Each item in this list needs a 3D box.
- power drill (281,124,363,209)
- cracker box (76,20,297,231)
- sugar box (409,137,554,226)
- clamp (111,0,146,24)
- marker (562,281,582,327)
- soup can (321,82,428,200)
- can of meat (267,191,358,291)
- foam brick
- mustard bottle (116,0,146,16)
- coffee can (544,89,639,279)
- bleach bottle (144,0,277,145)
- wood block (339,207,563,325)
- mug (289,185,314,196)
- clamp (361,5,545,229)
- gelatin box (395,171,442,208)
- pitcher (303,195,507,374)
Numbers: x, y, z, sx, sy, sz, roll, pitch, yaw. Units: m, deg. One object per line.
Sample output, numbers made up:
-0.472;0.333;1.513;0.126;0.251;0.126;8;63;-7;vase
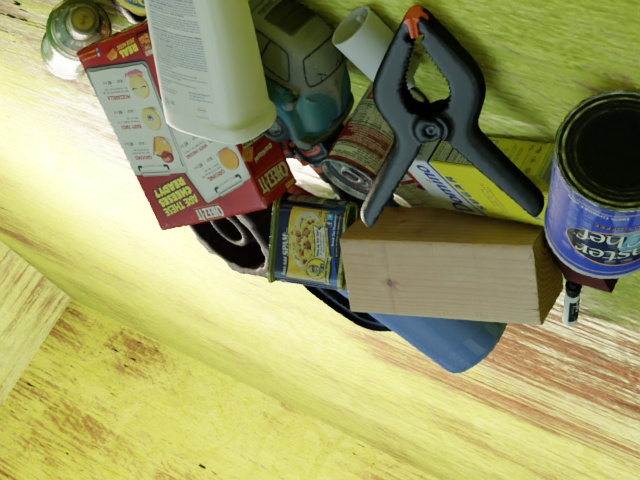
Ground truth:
-0.049;-0.094;1.183;0.188;0.057;0.184;-11;128;37;power drill
-0.138;-0.128;1.112;0.164;0.072;0.213;-10;112;41;cracker box
0.168;-0.058;1.027;0.177;0.048;0.093;9;153;49;sugar box
-0.227;-0.278;1.093;0.120;0.039;0.172;26;172;-8;clamp
0.293;0.072;1.241;0.020;0.020;0.121;25;163;20;marker
0.054;-0.096;1.013;0.068;0.102;0.068;28;164;9;soup can
-0.008;0.001;1.160;0.084;0.102;0.057;8;-168;13;can of meat
0.262;0.006;1.040;0.051;0.053;0.078;18;161;39;foam brick
-0.167;-0.261;0.996;0.096;0.058;0.192;20;165;-1;mustard bottle
0.235;-0.041;0.854;0.103;0.102;0.140;26;163;18;coffee can
-0.101;-0.208;0.878;0.103;0.068;0.251;18;130;33;bleach bottle
0.135;0.023;1.099;0.206;0.090;0.091;2;114;28;wood block
-0.034;-0.022;1.433;0.117;0.081;0.093;16;158;42;mug
0.089;-0.095;0.913;0.165;0.036;0.210;-11;121;21;clamp
0.111;-0.060;1.155;0.089;0.030;0.073;37;165;-18;gelatin box
0.098;0.054;1.277;0.242;0.145;0.149;40;173;-12;pitcher
